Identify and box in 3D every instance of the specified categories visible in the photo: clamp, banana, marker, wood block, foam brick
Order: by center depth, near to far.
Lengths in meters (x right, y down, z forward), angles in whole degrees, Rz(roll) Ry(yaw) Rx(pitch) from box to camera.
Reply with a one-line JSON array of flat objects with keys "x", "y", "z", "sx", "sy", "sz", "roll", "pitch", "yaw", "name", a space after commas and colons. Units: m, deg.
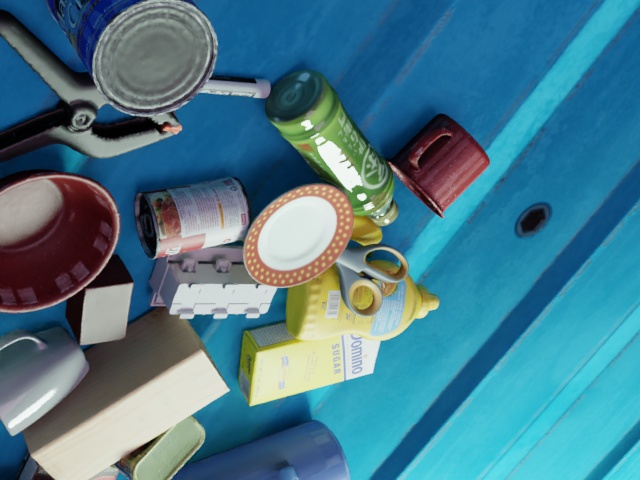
[{"x": -0.219, "y": -0.125, "z": 0.948, "sx": 0.209, "sy": 0.036, "sz": 0.165, "roll": -2, "pitch": 133, "yaw": -30, "name": "clamp"}, {"x": -0.103, "y": -0.149, "z": 1.017, "sx": 0.120, "sy": 0.020, "sz": 0.020, "roll": 0, "pitch": 126, "yaw": -33, "name": "marker"}, {"x": -0.227, "y": 0.061, "z": 1.096, "sx": 0.052, "sy": 0.051, "sz": 0.078, "roll": -6, "pitch": 129, "yaw": -29, "name": "foam brick"}, {"x": -0.217, "y": 0.169, "z": 1.165, "sx": 0.206, "sy": 0.091, "sz": 0.090, "roll": -32, "pitch": 137, "yaw": -6, "name": "wood block"}, {"x": 0.003, "y": -0.013, "z": 1.189, "sx": 0.197, "sy": 0.037, "sz": 0.070, "roll": 10, "pitch": 120, "yaw": -38, "name": "banana"}]

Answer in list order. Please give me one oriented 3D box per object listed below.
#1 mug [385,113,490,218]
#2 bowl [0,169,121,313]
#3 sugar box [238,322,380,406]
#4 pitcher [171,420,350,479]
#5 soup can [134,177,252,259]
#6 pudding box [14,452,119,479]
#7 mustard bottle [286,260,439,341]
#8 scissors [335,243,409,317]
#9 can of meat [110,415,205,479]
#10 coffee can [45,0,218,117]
[{"x": 0.128, "y": -0.088, "z": 1.163, "sx": 0.081, "sy": 0.093, "sz": 0.117, "roll": -45, "pitch": 152, "yaw": 1, "name": "mug"}, {"x": -0.271, "y": -0.010, "z": 0.996, "sx": 0.161, "sy": 0.055, "sz": 0.162, "roll": -23, "pitch": 138, "yaw": -22, "name": "bowl"}, {"x": -0.011, "y": 0.139, "z": 1.304, "sx": 0.176, "sy": 0.048, "sz": 0.093, "roll": -10, "pitch": 130, "yaw": -24, "name": "sugar box"}, {"x": -0.084, "y": 0.317, "z": 1.346, "sx": 0.242, "sy": 0.149, "sz": 0.145, "roll": -19, "pitch": 120, "yaw": -22, "name": "pitcher"}, {"x": -0.128, "y": -0.024, "z": 1.074, "sx": 0.102, "sy": 0.069, "sz": 0.068, "roll": -12, "pitch": 132, "yaw": -25, "name": "soup can"}, {"x": -0.296, "y": 0.278, "z": 1.246, "sx": 0.113, "sy": 0.039, "sz": 0.090, "roll": 9, "pitch": 121, "yaw": -38, "name": "pudding box"}, {"x": 0.057, "y": 0.071, "z": 1.261, "sx": 0.191, "sy": 0.058, "sz": 0.096, "roll": 3, "pitch": 100, "yaw": -27, "name": "mustard bottle"}, {"x": 0.013, "y": 0.030, "z": 1.176, "sx": 0.201, "sy": 0.016, "sz": 0.096, "roll": 13, "pitch": 100, "yaw": -33, "name": "scissors"}, {"x": -0.192, "y": 0.228, "z": 1.214, "sx": 0.102, "sy": 0.084, "sz": 0.057, "roll": -47, "pitch": 127, "yaw": -18, "name": "can of meat"}, {"x": -0.156, "y": -0.180, "z": 0.868, "sx": 0.102, "sy": 0.140, "sz": 0.103, "roll": -17, "pitch": 133, "yaw": -19, "name": "coffee can"}]
